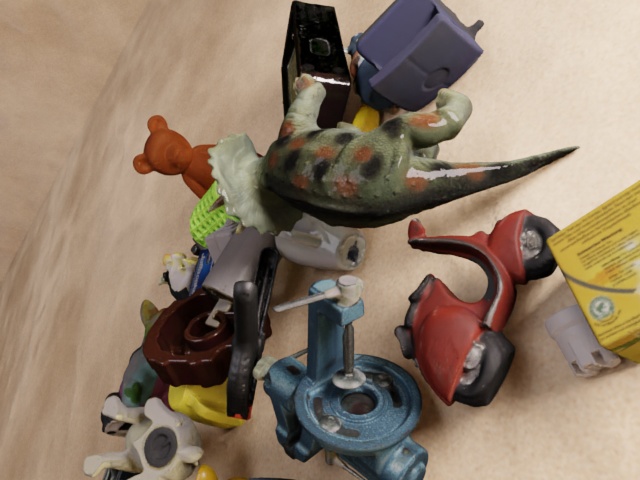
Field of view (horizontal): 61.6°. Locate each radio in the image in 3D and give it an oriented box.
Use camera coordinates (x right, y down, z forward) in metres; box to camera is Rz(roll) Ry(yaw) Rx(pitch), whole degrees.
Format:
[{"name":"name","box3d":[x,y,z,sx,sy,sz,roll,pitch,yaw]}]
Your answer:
[{"name":"radio","box3d":[-0.012,-0.243,0.794,0.131,0.073,0.230,106,162,-48]}]

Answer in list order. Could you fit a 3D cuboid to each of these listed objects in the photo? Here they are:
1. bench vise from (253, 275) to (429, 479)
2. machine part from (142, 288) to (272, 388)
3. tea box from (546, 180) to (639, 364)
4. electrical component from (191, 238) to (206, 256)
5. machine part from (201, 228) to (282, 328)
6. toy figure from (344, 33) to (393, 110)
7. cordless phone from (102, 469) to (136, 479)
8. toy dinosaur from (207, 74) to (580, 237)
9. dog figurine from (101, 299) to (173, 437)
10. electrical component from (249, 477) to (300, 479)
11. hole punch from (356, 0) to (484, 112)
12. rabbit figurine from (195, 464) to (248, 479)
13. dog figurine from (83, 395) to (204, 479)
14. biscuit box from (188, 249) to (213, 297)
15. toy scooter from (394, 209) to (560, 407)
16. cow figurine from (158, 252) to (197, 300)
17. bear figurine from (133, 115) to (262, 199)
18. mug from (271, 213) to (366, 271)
[{"name":"bench vise","box3d":[0.012,0.130,0.529,0.224,0.129,0.240,36,137,47]},{"name":"machine part","box3d":[-0.158,0.134,0.763,0.179,0.056,0.179,-12,30,7]},{"name":"tea box","box3d":[0.257,0.001,0.360,0.169,0.068,0.098,-40,43,35]},{"name":"electrical component","box3d":[-0.193,-0.007,0.983,0.078,0.045,0.102,39,108,25]},{"name":"machine part","box3d":[-0.089,0.012,0.742,0.079,0.079,0.243,1,57,53]},{"name":"toy figure","box3d":[0.070,-0.237,0.746,0.057,0.064,0.155,91,171,-45]},{"name":"cordless phone","box3d":[-0.320,0.385,0.903,0.184,0.088,0.146,4,75,58]},{"name":"toy dinosaur","box3d":[0.030,-0.070,0.568,0.405,0.131,0.192,13,61,40]},{"name":"dog figurine","box3d":[-0.295,0.218,0.940,0.191,0.108,0.219,-36,43,41]},{"name":"electrical component","box3d":[-0.048,0.316,0.550,0.058,0.114,0.134,-18,58,43]},{"name":"hole punch","box3d":[0.117,-0.206,0.614,0.142,0.115,0.092,-42,37,28]},{"name":"rabbit figurine","box3d":[-0.157,0.364,0.676,0.162,0.122,0.173,-65,16,-1]},{"name":"dog figurine","box3d":[-0.200,0.292,0.751,0.173,0.190,0.121,14,73,28]},{"name":"biscuit box","box3d":[-0.185,0.115,0.886,0.063,0.059,0.202,-7,66,51]},{"name":"toy scooter","box3d":[0.122,0.047,0.484,0.135,0.075,0.183,25,90,30]},{"name":"cow figurine","box3d":[-0.250,0.075,0.995,0.167,0.068,0.098,10,88,56]},{"name":"bear figurine","box3d":[-0.214,-0.135,0.945,0.132,0.195,0.120,17,83,54]},{"name":"mug","box3d":[-0.001,-0.002,0.677,0.107,0.109,0.080,18,88,44]}]
